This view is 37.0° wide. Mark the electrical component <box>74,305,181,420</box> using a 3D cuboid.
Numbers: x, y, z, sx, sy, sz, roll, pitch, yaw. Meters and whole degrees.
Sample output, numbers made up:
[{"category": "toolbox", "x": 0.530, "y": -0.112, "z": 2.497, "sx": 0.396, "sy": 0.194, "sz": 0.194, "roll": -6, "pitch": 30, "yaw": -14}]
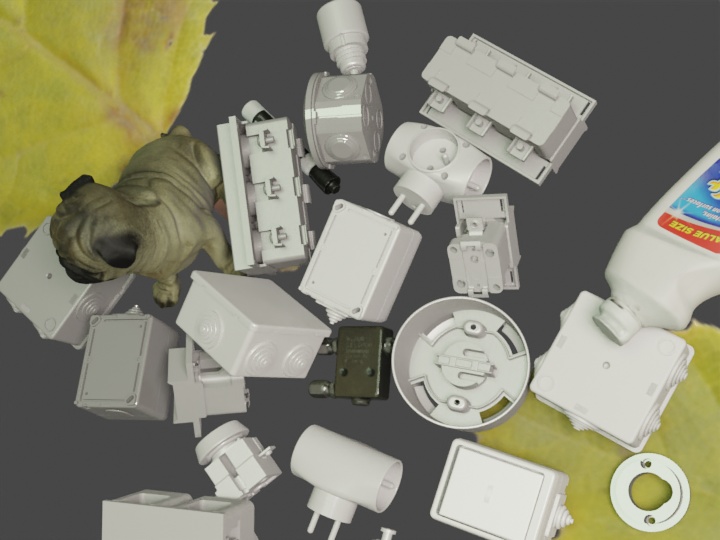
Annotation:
[{"category": "electrical component", "x": -0.195, "y": 0.079, "z": 0.924, "sx": 0.062, "sy": 0.061, "sz": 0.096, "roll": -2, "pitch": 68, "yaw": 21}]

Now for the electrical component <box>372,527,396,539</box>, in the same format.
[{"category": "electrical component", "x": 0.012, "y": 0.234, "z": 0.813, "sx": 0.040, "sy": 0.040, "sz": 0.078, "roll": 12, "pitch": 82, "yaw": 23}]

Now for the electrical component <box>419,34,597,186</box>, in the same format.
[{"category": "electrical component", "x": 0.112, "y": -0.133, "z": 0.851, "sx": 0.121, "sy": 0.063, "sz": 0.078, "roll": 35, "pitch": 91, "yaw": 25}]

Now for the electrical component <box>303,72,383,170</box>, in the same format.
[{"category": "electrical component", "x": -0.013, "y": -0.124, "z": 0.890, "sx": 0.051, "sy": 0.080, "sz": 0.080, "roll": -2, "pitch": 77, "yaw": 15}]

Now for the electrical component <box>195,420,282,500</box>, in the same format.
[{"category": "electrical component", "x": -0.101, "y": 0.156, "z": 0.874, "sx": 0.066, "sy": 0.048, "sz": 0.055, "roll": -40, "pitch": 74, "yaw": 8}]

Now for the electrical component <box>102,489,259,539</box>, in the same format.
[{"category": "electrical component", "x": -0.139, "y": 0.271, "z": 0.834, "sx": 0.105, "sy": 0.060, "sz": 0.186, "roll": 1, "pitch": 90, "yaw": 22}]

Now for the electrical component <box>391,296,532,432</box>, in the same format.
[{"category": "electrical component", "x": 0.080, "y": 0.073, "z": 0.810, "sx": 0.099, "sy": 0.064, "sz": 0.099, "roll": -5, "pitch": 71, "yaw": 16}]

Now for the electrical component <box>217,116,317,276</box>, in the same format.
[{"category": "electrical component", "x": -0.076, "y": -0.061, "z": 0.892, "sx": 0.063, "sy": 0.079, "sz": 0.121, "roll": -9, "pitch": 83, "yaw": 7}]

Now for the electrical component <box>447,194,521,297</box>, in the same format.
[{"category": "electrical component", "x": 0.094, "y": -0.015, "z": 0.822, "sx": 0.042, "sy": 0.063, "sz": 0.081, "roll": -1, "pitch": 119, "yaw": 22}]

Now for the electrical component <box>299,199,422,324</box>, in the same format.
[{"category": "electrical component", "x": 0.000, "y": 0.000, "z": 0.868, "sx": 0.062, "sy": 0.061, "sz": 0.096, "roll": 25, "pitch": 95, "yaw": 25}]

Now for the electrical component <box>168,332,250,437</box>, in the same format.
[{"category": "electrical component", "x": -0.124, "y": 0.093, "z": 0.883, "sx": 0.064, "sy": 0.081, "sz": 0.042, "roll": -3, "pitch": 37, "yaw": -5}]

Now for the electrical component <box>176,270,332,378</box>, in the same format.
[{"category": "electrical component", "x": -0.087, "y": 0.045, "z": 0.861, "sx": 0.100, "sy": 0.100, "sz": 0.048, "roll": 37, "pitch": 108, "yaw": 38}]

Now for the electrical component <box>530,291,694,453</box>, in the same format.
[{"category": "electrical component", "x": 0.182, "y": 0.072, "z": 0.782, "sx": 0.100, "sy": 0.048, "sz": 0.099, "roll": 28, "pitch": 88, "yaw": 24}]

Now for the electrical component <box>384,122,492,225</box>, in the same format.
[{"category": "electrical component", "x": 0.053, "y": -0.071, "z": 0.864, "sx": 0.077, "sy": 0.044, "sz": 0.079, "roll": 28, "pitch": 73, "yaw": 25}]

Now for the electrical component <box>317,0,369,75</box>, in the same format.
[{"category": "electrical component", "x": -0.012, "y": -0.196, "z": 0.928, "sx": 0.040, "sy": 0.040, "sz": 0.078, "roll": -19, "pitch": 71, "yaw": 16}]

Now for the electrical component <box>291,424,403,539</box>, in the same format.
[{"category": "electrical component", "x": -0.017, "y": 0.171, "z": 0.838, "sx": 0.077, "sy": 0.044, "sz": 0.079, "roll": 19, "pitch": 85, "yaw": 24}]

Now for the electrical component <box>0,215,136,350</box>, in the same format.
[{"category": "electrical component", "x": -0.267, "y": 0.010, "z": 0.972, "sx": 0.100, "sy": 0.048, "sz": 0.099, "roll": 38, "pitch": 93, "yaw": 24}]

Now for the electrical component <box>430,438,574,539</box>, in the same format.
[{"category": "electrical component", "x": 0.107, "y": 0.166, "z": 0.781, "sx": 0.096, "sy": 0.061, "sz": 0.061, "roll": 16, "pitch": 83, "yaw": 24}]
